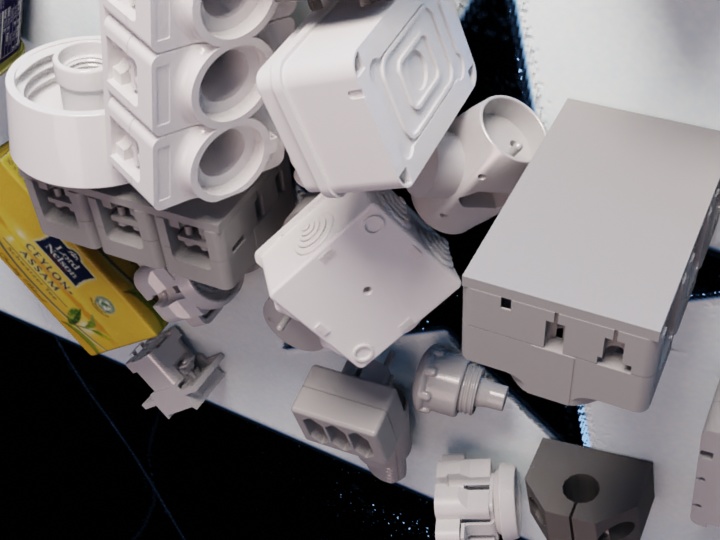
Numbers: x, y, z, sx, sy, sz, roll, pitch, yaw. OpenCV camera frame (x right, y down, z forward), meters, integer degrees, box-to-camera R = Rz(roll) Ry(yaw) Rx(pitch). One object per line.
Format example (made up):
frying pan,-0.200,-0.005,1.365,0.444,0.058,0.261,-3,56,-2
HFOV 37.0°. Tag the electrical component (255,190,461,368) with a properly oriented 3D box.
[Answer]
electrical component,0.000,0.000,0.640,0.100,0.048,0.100,-41,122,14

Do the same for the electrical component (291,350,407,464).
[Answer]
electrical component,0.000,0.086,0.759,0.066,0.076,0.047,14,149,23

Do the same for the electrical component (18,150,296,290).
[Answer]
electrical component,-0.128,-0.050,0.701,0.150,0.089,0.061,16,137,21

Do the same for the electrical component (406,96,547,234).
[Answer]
electrical component,0.049,-0.057,0.588,0.079,0.043,0.077,0,152,-30

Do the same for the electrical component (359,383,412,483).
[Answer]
electrical component,0.017,0.126,0.814,0.043,0.043,0.081,15,137,22

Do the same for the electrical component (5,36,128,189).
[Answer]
electrical component,-0.164,-0.105,0.661,0.108,0.108,0.060,19,132,18

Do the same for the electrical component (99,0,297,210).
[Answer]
electrical component,-0.086,-0.115,0.582,0.062,0.089,0.150,42,141,32

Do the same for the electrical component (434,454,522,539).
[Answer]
electrical component,0.088,0.171,0.791,0.057,0.078,0.058,-4,129,13

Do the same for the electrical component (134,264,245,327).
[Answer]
electrical component,-0.120,0.002,0.774,0.057,0.058,0.078,-14,120,46

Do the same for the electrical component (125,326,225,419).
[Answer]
electrical component,-0.155,0.083,0.890,0.081,0.042,0.063,-23,113,45

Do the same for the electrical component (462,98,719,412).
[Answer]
electrical component,0.118,-0.010,0.524,0.089,0.150,0.061,16,136,21

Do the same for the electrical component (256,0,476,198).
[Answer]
electrical component,0.006,-0.097,0.543,0.057,0.113,0.078,-2,128,32

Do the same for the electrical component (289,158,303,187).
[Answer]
electrical component,-0.023,-0.074,0.642,0.043,0.043,0.062,33,142,2

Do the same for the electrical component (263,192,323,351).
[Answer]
electrical component,-0.034,0.010,0.708,0.052,0.073,0.138,28,140,8

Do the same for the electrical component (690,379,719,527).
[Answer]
electrical component,0.231,0.110,0.640,0.050,0.055,0.089,13,136,24

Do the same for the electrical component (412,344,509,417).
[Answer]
electrical component,0.069,0.079,0.732,0.062,0.048,0.048,14,137,13
